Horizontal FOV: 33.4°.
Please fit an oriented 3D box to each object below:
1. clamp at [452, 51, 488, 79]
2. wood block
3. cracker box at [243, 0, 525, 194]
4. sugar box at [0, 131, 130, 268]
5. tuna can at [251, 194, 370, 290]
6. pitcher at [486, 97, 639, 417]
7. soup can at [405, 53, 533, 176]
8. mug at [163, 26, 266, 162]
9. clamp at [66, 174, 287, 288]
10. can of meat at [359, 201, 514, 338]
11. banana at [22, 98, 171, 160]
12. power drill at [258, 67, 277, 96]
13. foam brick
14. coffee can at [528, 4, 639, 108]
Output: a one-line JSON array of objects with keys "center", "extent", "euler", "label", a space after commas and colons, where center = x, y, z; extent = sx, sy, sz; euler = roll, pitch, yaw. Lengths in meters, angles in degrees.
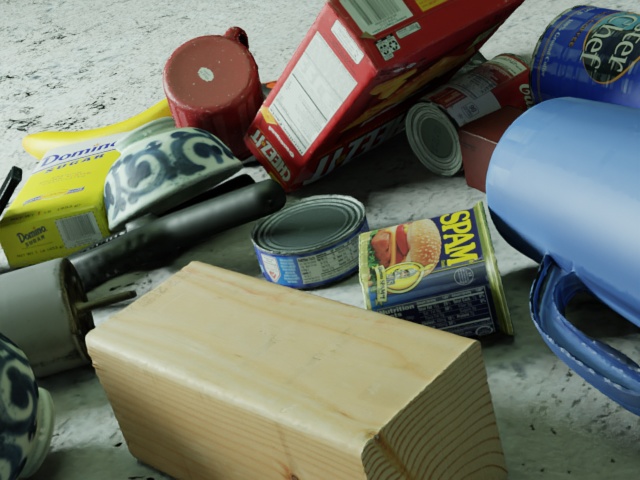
[{"center": [0.132, -0.145, 0.983], "extent": [0.120, 0.039, 0.172], "euler": [-24, 28, -17], "label": "clamp"}, {"center": [-0.018, 0.087, 0.558], "extent": [0.206, 0.091, 0.090], "euler": [14, 39, 43], "label": "wood block"}, {"center": [0.048, -0.136, 0.856], "extent": [0.164, 0.072, 0.214], "euler": [-31, -9, -29], "label": "cracker box"}, {"center": [-0.219, -0.041, 0.958], "extent": [0.093, 0.048, 0.176], "euler": [-12, 28, 7], "label": "sugar box"}, {"center": [-0.005, 0.001, 0.779], "extent": [0.086, 0.034, 0.086], "euler": [-12, 27, 6], "label": "tuna can"}, {"center": [0.190, -0.002, 0.595], "extent": [0.149, 0.145, 0.243], "euler": [2, 15, -25], "label": "pitcher"}, {"center": [0.128, -0.103, 0.873], "extent": [0.102, 0.068, 0.069], "euler": [-31, 31, -28], "label": "soup can"}, {"center": [-0.086, -0.134, 0.930], "extent": [0.093, 0.081, 0.117], "euler": [17, 68, 11], "label": "mug"}, {"center": [-0.124, -0.003, 0.813], "extent": [0.209, 0.036, 0.165], "euler": [-25, 8, -15], "label": "clamp"}, {"center": [0.071, 0.025, 0.671], "extent": [0.084, 0.057, 0.102], "euler": [-13, 26, 9], "label": "can of meat"}, {"center": [-0.214, -0.106, 1.079], "extent": [0.198, 0.037, 0.069], "euler": [-16, 39, 11], "label": "banana"}, {"center": [-0.034, -0.152, 1.066], "extent": [0.188, 0.057, 0.184], "euler": [-9, 30, 17], "label": "power drill"}, {"center": [0.148, -0.062, 0.802], "extent": [0.051, 0.053, 0.078], "euler": [-24, 29, -18], "label": "foam brick"}, {"center": [0.243, -0.119, 0.806], "extent": [0.102, 0.103, 0.140], "euler": [-26, 29, -21], "label": "coffee can"}]
